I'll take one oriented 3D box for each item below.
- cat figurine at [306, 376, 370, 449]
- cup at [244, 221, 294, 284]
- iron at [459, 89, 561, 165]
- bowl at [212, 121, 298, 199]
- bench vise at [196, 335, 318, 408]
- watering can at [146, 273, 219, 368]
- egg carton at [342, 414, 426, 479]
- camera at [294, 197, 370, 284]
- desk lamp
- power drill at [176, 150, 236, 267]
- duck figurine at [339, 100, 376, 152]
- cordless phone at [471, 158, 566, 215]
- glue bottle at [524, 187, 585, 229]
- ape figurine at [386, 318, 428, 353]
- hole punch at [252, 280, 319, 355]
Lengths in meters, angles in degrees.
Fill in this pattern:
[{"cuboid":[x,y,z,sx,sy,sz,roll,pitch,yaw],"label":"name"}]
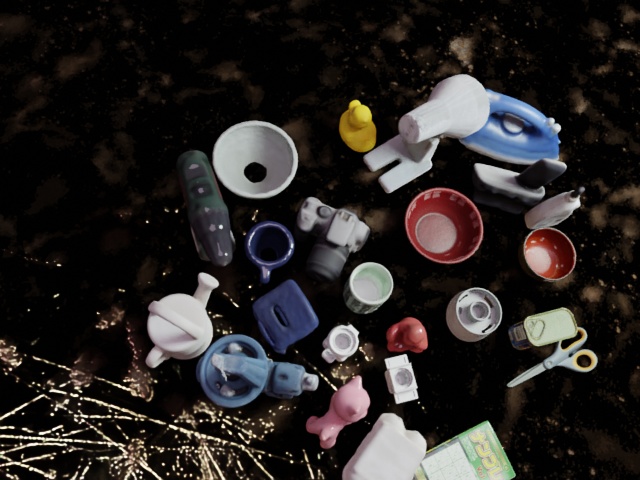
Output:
[{"cuboid":[0.039,0.302,1.000,0.067,0.117,0.128,42,73,8],"label":"cat figurine"},{"cuboid":[-0.098,0.034,1.081,0.091,0.095,0.118,7,72,-5],"label":"cup"},{"cuboid":[0.413,-0.246,1.209,0.258,0.141,0.119,20,71,0],"label":"iron"},{"cuboid":[-0.129,-0.149,1.147,0.167,0.074,0.167,2,72,-6],"label":"bowl"},{"cuboid":[-0.108,0.210,0.958,0.207,0.219,0.121,-8,73,-9],"label":"bench vise"},{"cuboid":[-0.239,0.136,0.979,0.101,0.194,0.173,12,71,-3],"label":"watering can"},{"cuboid":[0.115,0.389,1.007,0.107,0.069,0.150,37,72,6],"label":"egg carton"},{"cuboid":[0.010,0.004,1.101,0.143,0.101,0.137,24,71,1],"label":"camera"},{"cuboid":[0.210,-0.212,1.135,0.203,0.213,0.118,-33,79,-15],"label":"desk lamp"},{"cuboid":[-0.199,-0.035,1.031,0.076,0.208,0.229,-18,75,-12],"label":"power drill"},{"cuboid":[0.084,-0.242,1.197,0.077,0.086,0.104,-18,75,-12],"label":"duck figurine"},{"cuboid":[0.394,-0.133,1.147,0.147,0.185,0.094,12,71,-3],"label":"cordless phone"},{"cuboid":[0.479,-0.068,1.143,0.078,0.173,0.037,-8,73,-9],"label":"glue bottle"},{"cuboid":[0.169,0.178,1.069,0.078,0.092,0.076,37,72,6],"label":"ape figurine"},{"cuboid":[-0.065,0.142,1.053,0.101,0.091,0.108,-30,78,-15],"label":"hole punch"}]
